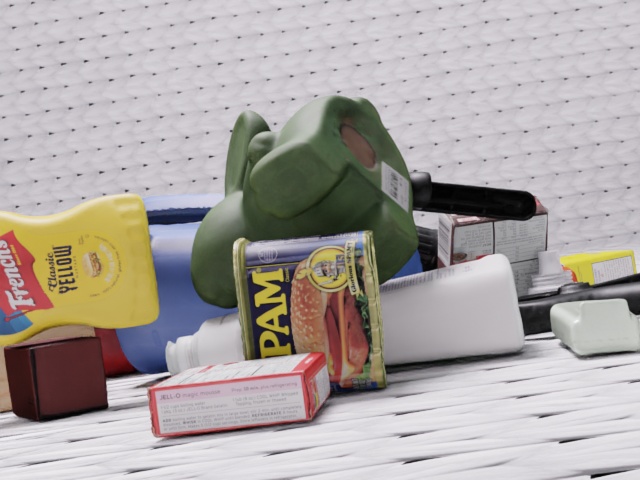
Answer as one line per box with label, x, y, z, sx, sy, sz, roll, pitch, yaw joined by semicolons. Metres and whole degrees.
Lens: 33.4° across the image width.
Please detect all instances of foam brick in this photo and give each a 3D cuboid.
foam brick;-0.191;0.099;0.769;0.051;0.053;0.078;-7;0;-30

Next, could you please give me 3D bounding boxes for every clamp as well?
clamp;0.207;0.050;0.822;0.171;0.039;0.120;-13;-5;-6
clamp;0.046;-0.039;0.852;0.210;0.036;0.164;6;0;33

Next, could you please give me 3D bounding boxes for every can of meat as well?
can of meat;-0.004;0.046;0.657;0.084;0.102;0.057;-6;4;5

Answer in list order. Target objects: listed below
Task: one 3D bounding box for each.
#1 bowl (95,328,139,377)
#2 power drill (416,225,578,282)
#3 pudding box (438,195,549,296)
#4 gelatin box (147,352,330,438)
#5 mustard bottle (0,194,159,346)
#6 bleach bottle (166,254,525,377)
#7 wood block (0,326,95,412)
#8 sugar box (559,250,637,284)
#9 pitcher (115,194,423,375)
bowl;-0.204;0.103;1.047;0.162;0.055;0.162;-8;-1;0
power drill;0.136;0.031;1.053;0.184;0.057;0.188;18;-6;-12
pudding box;0.150;0.023;0.931;0.090;0.113;0.039;-8;28;-10
gelatin box;-0.043;0.086;0.596;0.089;0.030;0.073;-9;0;9
mustard bottle;-0.215;0.025;0.761;0.191;0.096;0.058;-8;1;-9
bleach bottle;0.015;0.065;0.765;0.251;0.068;0.102;-10;0;9
wood block;-0.286;0.095;0.861;0.206;0.090;0.091;-8;0;-14
sugar box;0.260;0.044;1.196;0.175;0.048;0.094;-6;-1;-32
pitcher;-0.044;0.036;0.886;0.243;0.145;0.149;-5;-6;20
